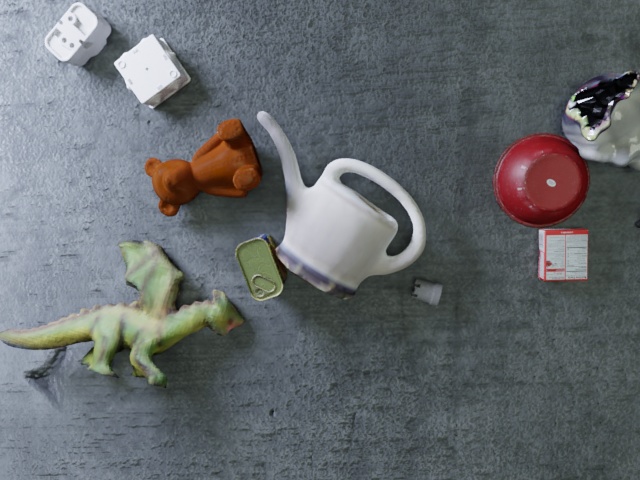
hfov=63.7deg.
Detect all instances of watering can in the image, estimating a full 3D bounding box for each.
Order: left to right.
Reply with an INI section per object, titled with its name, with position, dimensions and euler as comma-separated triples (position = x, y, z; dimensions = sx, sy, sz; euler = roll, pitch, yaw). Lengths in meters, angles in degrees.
[watering can]
position = 0.003, -0.043, 0.853
dimensions = 0.347, 0.105, 0.223
euler = 32, 98, -1

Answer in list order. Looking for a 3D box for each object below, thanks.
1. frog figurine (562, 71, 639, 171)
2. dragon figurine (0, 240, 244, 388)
[frog figurine]
position = 0.473, -0.185, 0.827
dimensions = 0.158, 0.123, 0.138
euler = 25, 85, -37
[dragon figurine]
position = -0.341, 0.118, 0.912
dimensions = 0.410, 0.121, 0.245
euler = 15, 80, 0
